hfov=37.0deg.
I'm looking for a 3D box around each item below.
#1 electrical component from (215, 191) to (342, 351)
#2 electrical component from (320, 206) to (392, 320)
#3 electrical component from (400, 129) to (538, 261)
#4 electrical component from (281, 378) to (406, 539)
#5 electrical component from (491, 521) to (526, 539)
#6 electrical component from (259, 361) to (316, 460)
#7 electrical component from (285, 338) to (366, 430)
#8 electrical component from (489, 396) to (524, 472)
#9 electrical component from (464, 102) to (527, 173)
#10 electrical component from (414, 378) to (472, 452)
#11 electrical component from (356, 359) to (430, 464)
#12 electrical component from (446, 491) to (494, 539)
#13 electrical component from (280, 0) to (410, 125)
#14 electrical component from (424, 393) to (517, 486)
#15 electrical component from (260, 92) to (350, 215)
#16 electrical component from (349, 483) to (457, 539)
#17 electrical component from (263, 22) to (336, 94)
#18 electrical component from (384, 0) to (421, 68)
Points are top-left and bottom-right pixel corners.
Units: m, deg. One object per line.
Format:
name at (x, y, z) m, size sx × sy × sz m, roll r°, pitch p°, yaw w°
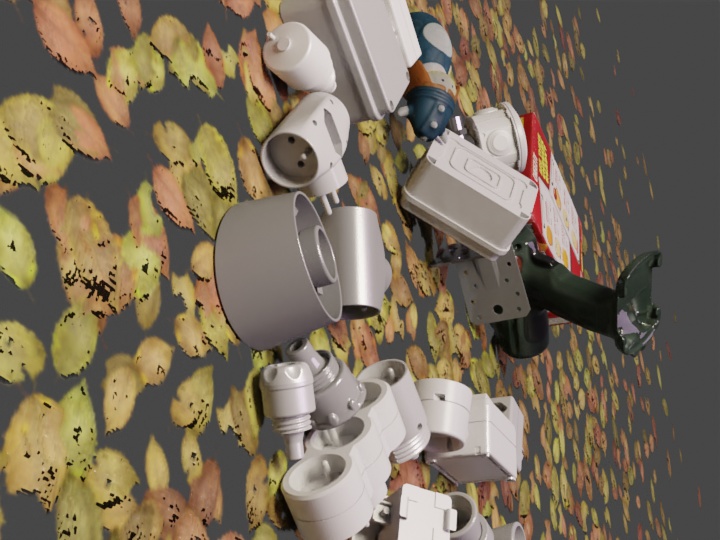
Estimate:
electrical component at (-0.051, -0.001, 0.710) m, size 0.099 × 0.064 × 0.099 m, roll -16°, pitch 90°, yaw -79°
electrical component at (0.000, 0.000, 0.824) m, size 0.079 × 0.043 × 0.077 m, roll 32°, pitch 52°, yaw -61°
electrical component at (0.101, -0.070, 1.002) m, size 0.113 × 0.057 × 0.078 m, roll 31°, pitch 35°, yaw -3°
electrical component at (-0.004, 0.143, 0.745) m, size 0.138 × 0.052 × 0.073 m, roll -59°, pitch 134°, yaw -57°
electrical component at (0.121, 0.255, 0.985) m, size 0.045 × 0.055 × 0.045 m, roll -10°, pitch 90°, yaw -67°
electrical component at (-0.045, 0.091, 0.694) m, size 0.035 × 0.035 × 0.061 m, roll -11°, pitch 94°, yaw -67°
electrical component at (-0.028, 0.074, 0.729) m, size 0.062 × 0.048 × 0.048 m, roll 59°, pitch 30°, yaw -27°
electrical component at (0.140, 0.175, 1.073) m, size 0.076 × 0.047 × 0.065 m, roll 58°, pitch 32°, yaw -42°
electrical component at (0.151, -0.142, 1.192) m, size 0.080 × 0.051 × 0.080 m, roll 165°, pitch -90°, yaw -84°
electrical component at (0.066, 0.125, 0.915) m, size 0.055 × 0.055 × 0.047 m, roll 49°, pitch 41°, yaw -50°
electrical component at (0.029, 0.115, 0.845) m, size 0.043 × 0.043 × 0.081 m, roll -63°, pitch 137°, yaw -55°
electrical component at (0.089, 0.226, 0.937) m, size 0.055 × 0.045 × 0.045 m, roll 59°, pitch 31°, yaw -41°
electrical component at (-0.009, -0.179, 0.858) m, size 0.078 × 0.057 × 0.113 m, roll -65°, pitch 139°, yaw -54°
electrical component at (0.103, 0.156, 0.977) m, size 0.096 × 0.062 × 0.061 m, roll 46°, pitch 40°, yaw -53°
electrical component at (-0.033, -0.079, 0.780) m, size 0.077 × 0.043 × 0.079 m, roll -61°, pitch 136°, yaw -56°
electrical component at (0.032, 0.220, 0.766) m, size 0.079 × 0.063 × 0.121 m, roll 19°, pitch 53°, yaw -17°
electrical component at (-0.040, -0.152, 0.798) m, size 0.078 × 0.040 × 0.040 m, roll 32°, pitch 52°, yaw -61°
electrical component at (0.014, -0.202, 0.935) m, size 0.076 × 0.047 × 0.065 m, roll -58°, pitch 133°, yaw -57°
